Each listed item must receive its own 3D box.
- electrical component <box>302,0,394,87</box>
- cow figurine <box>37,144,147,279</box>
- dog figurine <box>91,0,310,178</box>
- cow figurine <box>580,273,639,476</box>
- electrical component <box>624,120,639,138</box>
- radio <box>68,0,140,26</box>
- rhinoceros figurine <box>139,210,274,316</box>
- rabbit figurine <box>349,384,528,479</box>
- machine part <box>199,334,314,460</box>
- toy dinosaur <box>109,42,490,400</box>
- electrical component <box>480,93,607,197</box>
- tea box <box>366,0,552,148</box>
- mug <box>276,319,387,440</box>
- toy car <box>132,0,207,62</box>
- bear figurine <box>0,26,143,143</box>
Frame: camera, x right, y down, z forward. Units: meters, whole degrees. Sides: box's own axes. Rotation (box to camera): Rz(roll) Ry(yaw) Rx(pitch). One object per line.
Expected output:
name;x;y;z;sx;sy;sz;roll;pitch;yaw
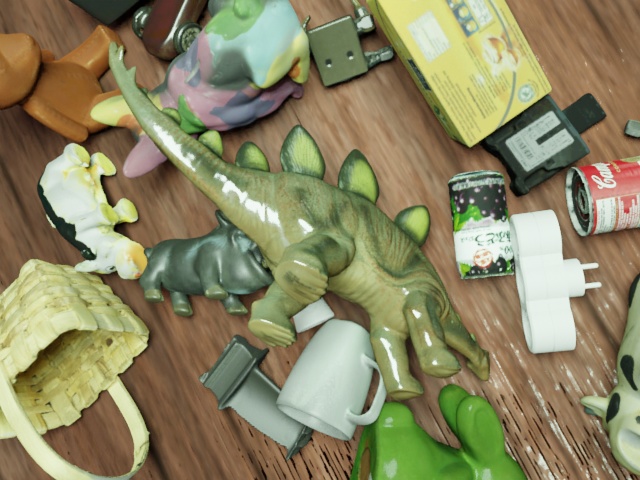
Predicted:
electrical component;0.020;-0.214;0.585;0.102;0.045;0.078;-23;113;12
cow figurine;-0.266;-0.017;0.621;0.098;0.068;0.167;-31;80;14
dog figurine;-0.126;-0.154;0.548;0.219;0.191;0.108;-32;89;-7
cow figurine;0.307;0.115;0.491;0.086;0.127;0.195;17;78;10
electrical component;0.342;-0.098;0.506;0.094;0.063;0.021;20;93;12
radio;-0.192;-0.356;0.580;0.230;0.073;0.131;-27;67;20
rhinoceros figurine;-0.104;0.022;0.583;0.190;0.073;0.112;-12;59;20
rabbit figurine;0.126;0.226;0.533;0.170;0.121;0.159;12;84;-7
machine part;-0.064;0.173;0.593;0.139;0.039;0.084;41;91;11
toy dinosaur;-0.001;-0.001;0.487;0.471;0.199;0.105;35;129;-21
electrical component;0.231;-0.103;0.537;0.119;0.047;0.075;-31;84;11
tea box;0.132;-0.187;0.516;0.098;0.068;0.169;-33;109;8
mug;0.021;0.135;0.539;0.110;0.080;0.107;-7;51;47
toy car;-0.142;-0.298;0.612;0.089;0.053;0.202;26;92;31
bear figurine;-0.293;-0.179;0.566;0.132;0.195;0.120;-29;80;8
